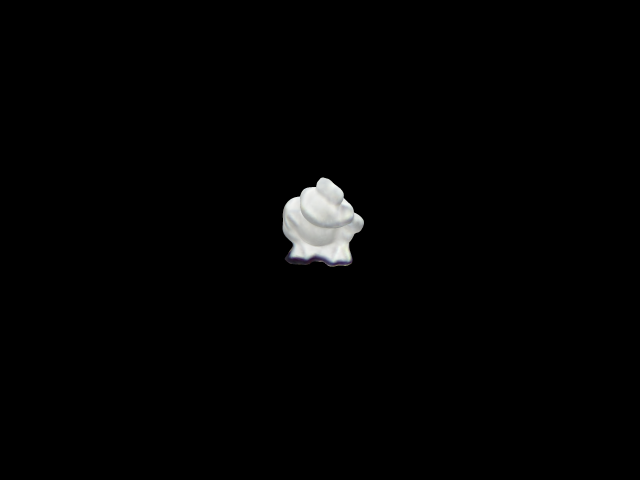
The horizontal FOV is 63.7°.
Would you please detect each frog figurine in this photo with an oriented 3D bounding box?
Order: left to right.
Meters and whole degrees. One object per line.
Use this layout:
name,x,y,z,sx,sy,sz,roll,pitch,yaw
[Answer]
frog figurine,0.003,-0.043,0.850,0.138,0.156,0.125,16,38,22
